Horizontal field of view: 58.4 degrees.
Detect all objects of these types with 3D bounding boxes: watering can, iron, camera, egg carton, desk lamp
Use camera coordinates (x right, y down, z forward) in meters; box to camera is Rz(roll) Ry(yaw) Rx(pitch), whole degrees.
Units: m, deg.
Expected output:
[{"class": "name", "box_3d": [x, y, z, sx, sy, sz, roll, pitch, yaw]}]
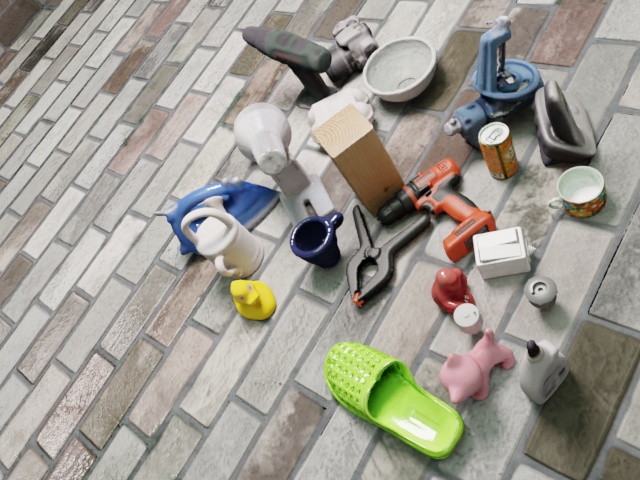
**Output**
[{"class": "watering can", "box_3d": [-0.207, -0.010, 1.168, 0.101, 0.195, 0.172, -39, 51, 2]}, {"class": "iron", "box_3d": [-0.225, -0.076, 1.252, 0.258, 0.142, 0.118, -29, 52, 10]}, {"class": "camera", "box_3d": [0.060, -0.452, 1.357, 0.137, 0.101, 0.143, -33, 51, 6]}, {"class": "egg carton", "box_3d": [0.045, -0.274, 1.276, 0.150, 0.070, 0.107, -24, 53, 14]}, {"class": "desk lamp", "box_3d": [-0.077, -0.155, 1.175, 0.118, 0.214, 0.202, -33, 51, 7]}]

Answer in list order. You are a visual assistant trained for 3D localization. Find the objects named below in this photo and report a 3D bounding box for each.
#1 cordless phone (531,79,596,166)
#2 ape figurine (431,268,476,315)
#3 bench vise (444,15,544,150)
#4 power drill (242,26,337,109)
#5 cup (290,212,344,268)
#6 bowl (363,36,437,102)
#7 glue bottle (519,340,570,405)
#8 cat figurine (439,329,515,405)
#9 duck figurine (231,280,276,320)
[{"class": "cordless phone", "box_3d": [0.409, -0.227, 0.977, 0.094, 0.186, 0.147, -15, 55, 20]}, {"class": "ape figurine", "box_3d": [0.217, 0.078, 0.952, 0.075, 0.092, 0.078, 11, 67, 33]}, {"class": "bench vise", "box_3d": [0.314, -0.276, 1.035, 0.121, 0.220, 0.207, 27, 76, 37]}, {"class": "power drill", "box_3d": [-0.054, -0.395, 1.314, 0.228, 0.209, 0.076, 22, 73, 36]}, {"class": "cup", "box_3d": [0.010, 0.004, 1.107, 0.118, 0.095, 0.091, -42, 51, 0]}, {"class": "bowl", "box_3d": [0.182, -0.360, 1.252, 0.167, 0.075, 0.167, -13, 56, 21]}, {"class": "glue bottle", "box_3d": [0.305, 0.172, 0.794, 0.078, 0.174, 0.037, -48, 51, -5]}, {"class": "cat figurine", "box_3d": [0.227, 0.189, 0.861, 0.067, 0.118, 0.128, 33, 80, 38]}, {"class": "duck figurine", "box_3d": [-0.145, 0.107, 1.133, 0.104, 0.086, 0.077, 30, 78, 38]}]
